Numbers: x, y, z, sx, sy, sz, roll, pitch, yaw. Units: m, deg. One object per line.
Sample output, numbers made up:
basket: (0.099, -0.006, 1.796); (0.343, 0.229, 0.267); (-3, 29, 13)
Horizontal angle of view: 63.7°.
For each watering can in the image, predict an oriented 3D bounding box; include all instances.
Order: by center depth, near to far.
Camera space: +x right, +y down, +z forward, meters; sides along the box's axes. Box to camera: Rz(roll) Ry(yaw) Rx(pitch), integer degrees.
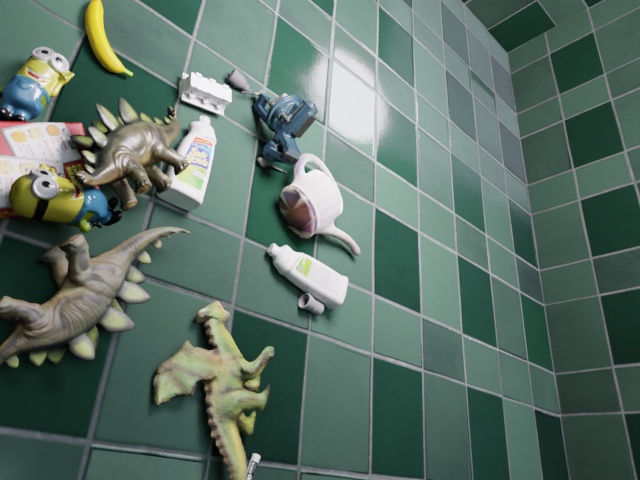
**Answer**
watering can: (0.004, -0.074, 1.462); (0.228, 0.103, 0.345); (-37, 106, -48)

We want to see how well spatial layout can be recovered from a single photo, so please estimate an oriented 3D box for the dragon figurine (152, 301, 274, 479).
dragon figurine: (-0.228, 0.320, 1.066); (0.242, 0.120, 0.420); (20, 56, -20)
